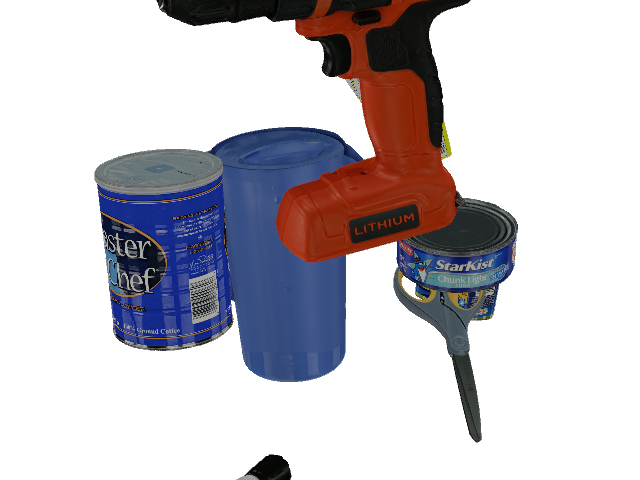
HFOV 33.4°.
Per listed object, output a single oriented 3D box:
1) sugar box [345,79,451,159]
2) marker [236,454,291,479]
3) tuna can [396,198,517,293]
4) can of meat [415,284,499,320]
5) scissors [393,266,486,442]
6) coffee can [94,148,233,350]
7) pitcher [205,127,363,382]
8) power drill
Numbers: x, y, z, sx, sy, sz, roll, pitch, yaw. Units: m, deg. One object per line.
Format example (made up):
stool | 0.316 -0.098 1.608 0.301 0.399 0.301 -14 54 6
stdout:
sugar box | 0.050 -0.148 0.917 0.048 0.176 0.093 -24 -39 -3
marker | -0.052 0.136 0.524 0.020 0.020 0.120 0 15 33
tuna can | 0.097 0.003 0.762 0.086 0.034 0.086 -2 28 1
can of meat | 0.155 0.034 1.189 0.057 0.084 0.102 -7 23 -37
scissors | 0.105 0.086 0.955 0.096 0.201 0.016 11 -42 4
coffee can | -0.127 0.006 0.880 0.103 0.140 0.103 -2 21 1
pitcher | -0.045 0.015 1.073 0.144 0.243 0.149 -21 28 -36
power drill | 0.009 -0.083 0.569 0.184 0.188 0.057 -14 35 -16
